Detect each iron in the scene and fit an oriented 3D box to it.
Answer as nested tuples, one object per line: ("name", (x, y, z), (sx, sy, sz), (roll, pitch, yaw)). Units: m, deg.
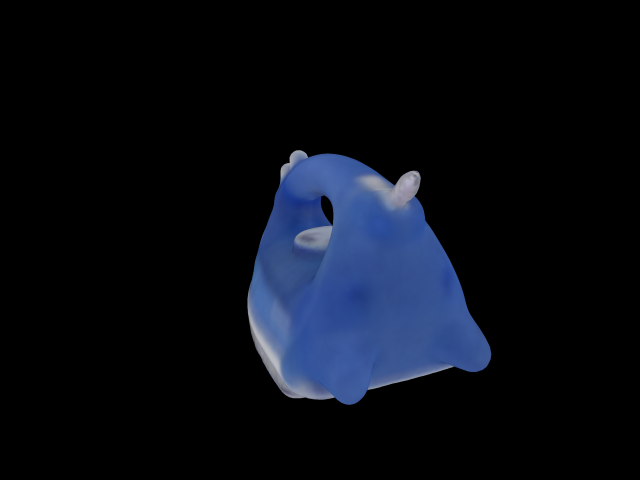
("iron", (0.004, 0.001, 0.400), (0.119, 0.141, 0.257), (-8, 20, -22))
